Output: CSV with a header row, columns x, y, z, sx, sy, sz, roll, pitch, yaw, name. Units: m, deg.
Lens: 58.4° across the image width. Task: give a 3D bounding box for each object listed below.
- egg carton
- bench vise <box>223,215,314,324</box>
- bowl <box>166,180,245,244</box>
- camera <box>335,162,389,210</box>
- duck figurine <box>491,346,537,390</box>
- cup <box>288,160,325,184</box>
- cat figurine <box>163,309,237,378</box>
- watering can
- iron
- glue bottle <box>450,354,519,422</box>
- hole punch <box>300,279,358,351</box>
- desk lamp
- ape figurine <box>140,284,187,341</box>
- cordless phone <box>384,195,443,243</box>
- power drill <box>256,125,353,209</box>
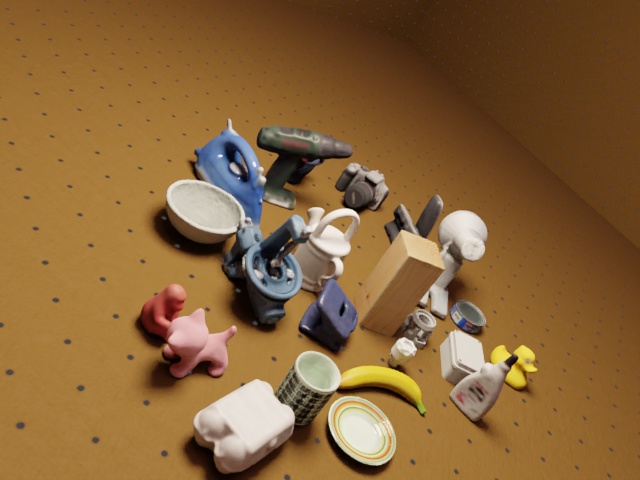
x,y,z,sx,sy,sz,roll,pitch,yaw,name
-0.109,0.274,0.845,0.107,0.069,0.151,44,33,19,egg carton
-0.101,0.019,1.065,0.207,0.219,0.122,44,33,20,bench vise
-0.243,-0.045,1.172,0.168,0.074,0.167,23,32,-15,bowl
0.113,-0.150,1.609,0.143,0.100,0.137,38,32,11,camera
0.451,0.279,1.317,0.078,0.086,0.104,-3,45,-44,duck figurine
-0.050,-0.199,1.540,0.118,0.095,0.091,4,41,-38,cup
-0.190,0.156,0.893,0.128,0.117,0.067,4,41,-38,cat figurine
0.009,0.004,1.209,0.172,0.194,0.101,47,34,23,watering can
-0.182,-0.155,1.317,0.119,0.141,0.257,-6,47,-45,iron
0.332,0.280,1.126,0.078,0.173,0.037,44,33,19,glue bottle
0.029,0.144,1.129,0.101,0.091,0.109,32,31,0,hole punch
0.327,0.049,1.408,0.118,0.213,0.203,29,31,-5,desk lamp
-0.246,0.111,0.933,0.076,0.092,0.078,33,31,2,ape figurine
0.264,-0.061,1.535,0.094,0.185,0.147,13,36,-29,cordless phone
-0.060,-0.182,1.396,0.230,0.208,0.075,17,34,-23,power drill
